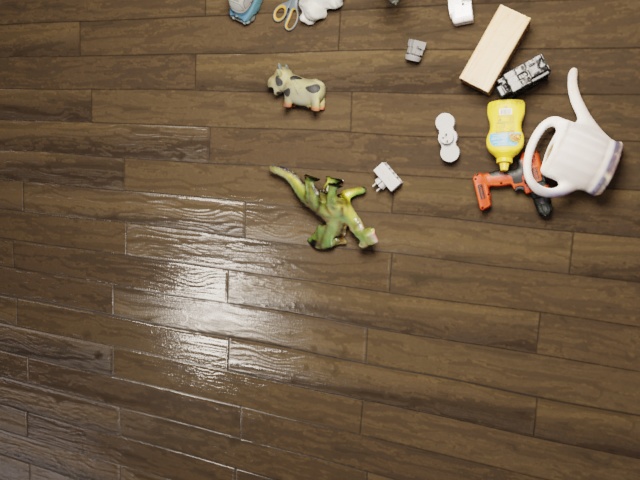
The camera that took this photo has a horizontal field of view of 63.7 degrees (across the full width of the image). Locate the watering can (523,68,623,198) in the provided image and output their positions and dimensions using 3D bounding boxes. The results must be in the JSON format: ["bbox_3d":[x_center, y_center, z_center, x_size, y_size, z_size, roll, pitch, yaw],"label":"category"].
[{"bbox_3d":[0.669,-0.258,1.327,0.225,0.103,0.348,25,89,8],"label":"watering can"}]

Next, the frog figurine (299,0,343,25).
[{"bbox_3d":[0.003,-0.721,1.537,0.137,0.125,0.156,14,144,-3],"label":"frog figurine"}]

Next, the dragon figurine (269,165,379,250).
[{"bbox_3d":[0.005,-0.080,1.598,0.412,0.123,0.239,18,111,26],"label":"dragon figurine"}]
